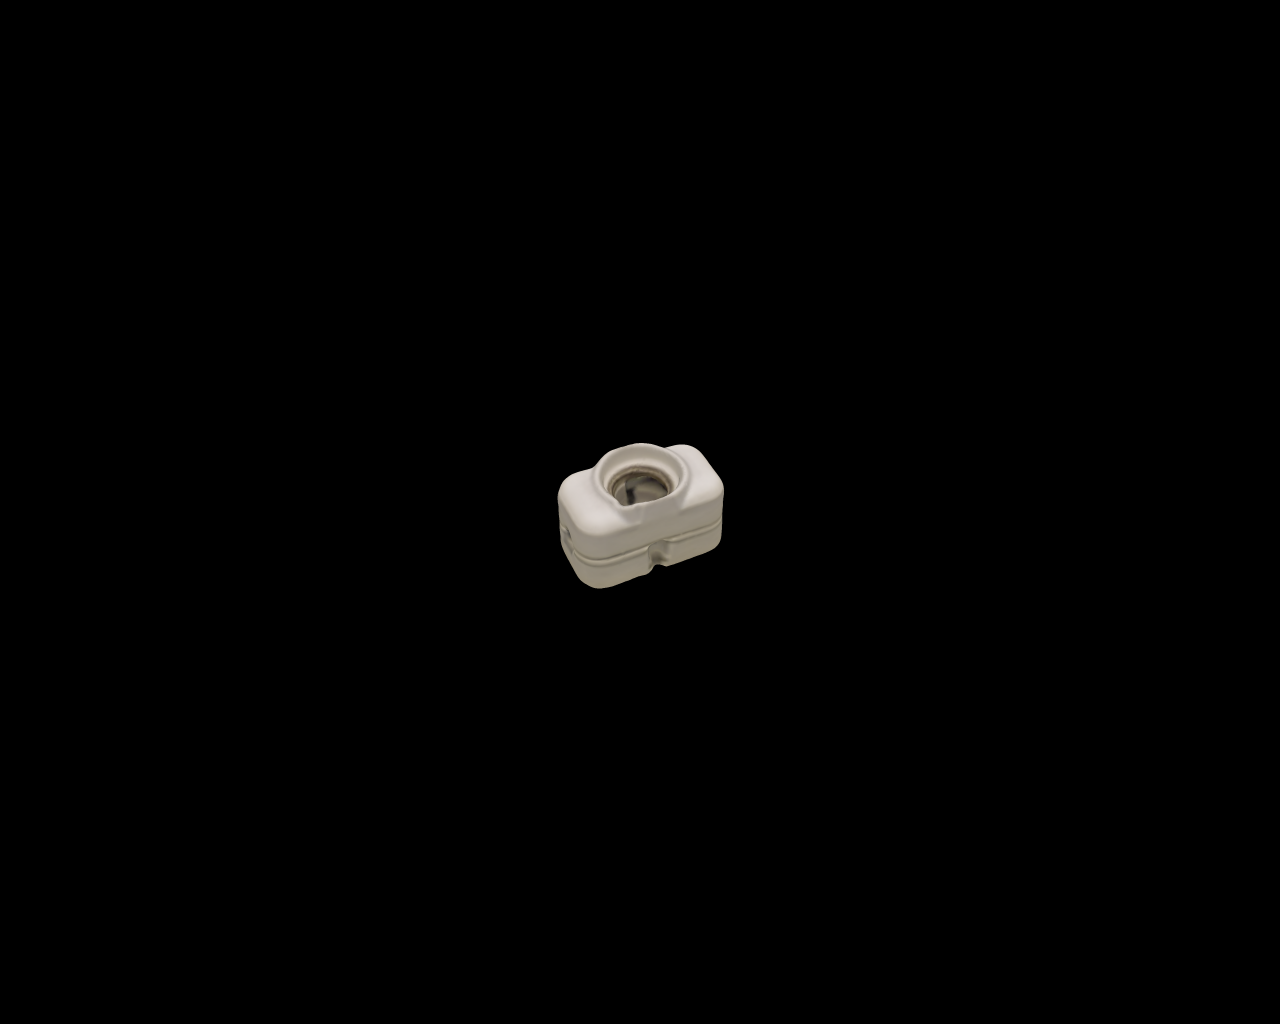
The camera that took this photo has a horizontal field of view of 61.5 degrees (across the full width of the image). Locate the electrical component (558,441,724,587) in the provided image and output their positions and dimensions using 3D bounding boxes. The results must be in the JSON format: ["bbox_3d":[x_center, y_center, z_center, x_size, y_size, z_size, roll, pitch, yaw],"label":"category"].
[{"bbox_3d":[0.001,-0.003,0.650,0.095,0.059,0.054,-17,48,-16],"label":"electrical component"}]
